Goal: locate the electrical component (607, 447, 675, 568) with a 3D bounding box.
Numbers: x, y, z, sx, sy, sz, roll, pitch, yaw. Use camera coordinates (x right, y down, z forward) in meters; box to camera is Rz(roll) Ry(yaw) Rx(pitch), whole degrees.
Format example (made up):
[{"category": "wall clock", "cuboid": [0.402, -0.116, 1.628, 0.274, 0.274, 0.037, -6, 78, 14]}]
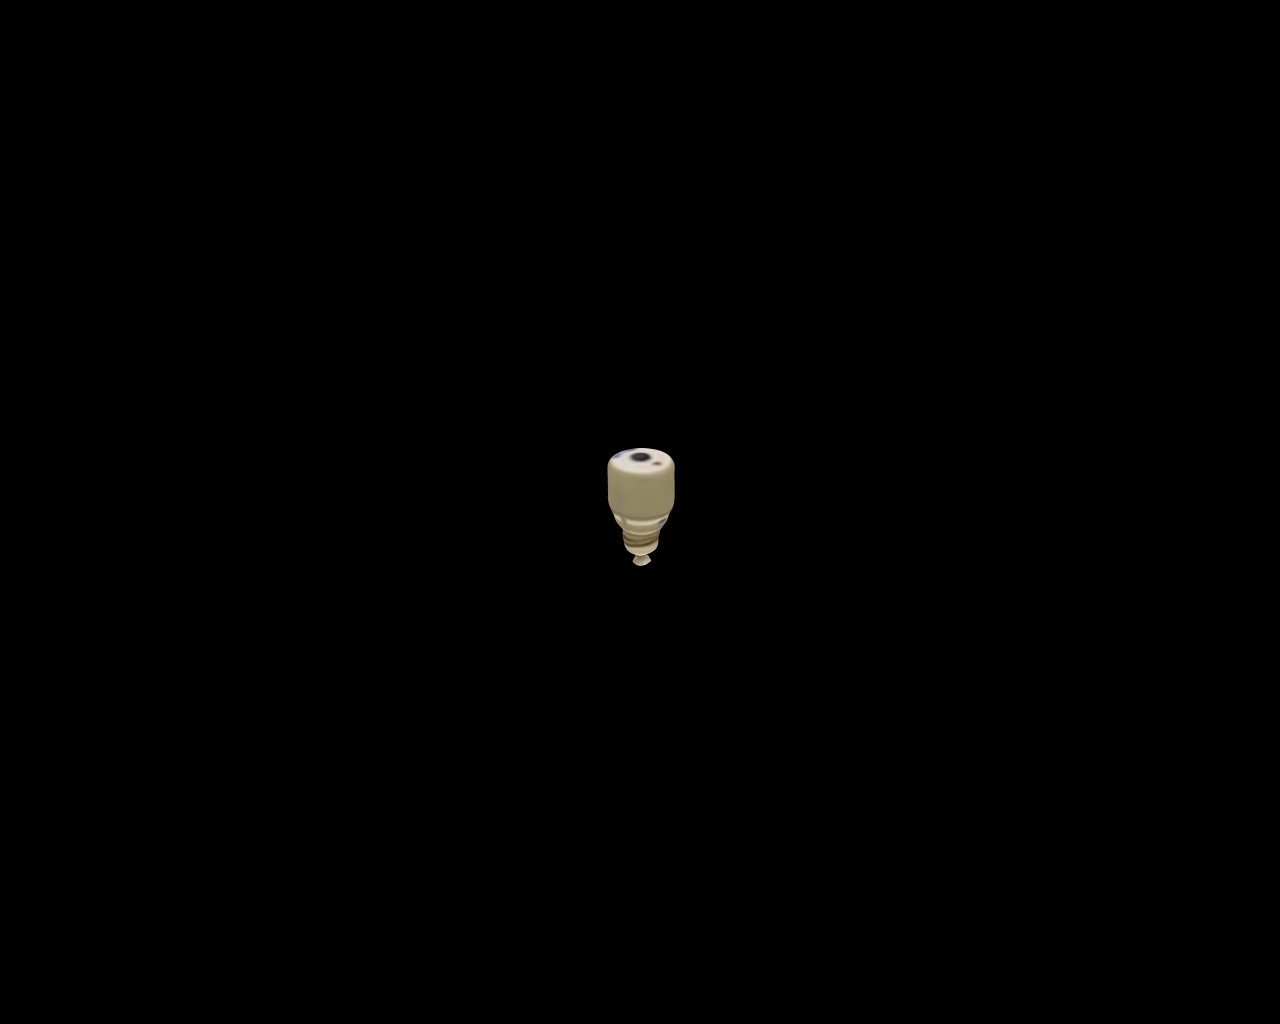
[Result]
[{"category": "electrical component", "cuboid": [0.001, -0.003, 0.650, 0.040, 0.078, 0.040, 0, 28, 0]}]
